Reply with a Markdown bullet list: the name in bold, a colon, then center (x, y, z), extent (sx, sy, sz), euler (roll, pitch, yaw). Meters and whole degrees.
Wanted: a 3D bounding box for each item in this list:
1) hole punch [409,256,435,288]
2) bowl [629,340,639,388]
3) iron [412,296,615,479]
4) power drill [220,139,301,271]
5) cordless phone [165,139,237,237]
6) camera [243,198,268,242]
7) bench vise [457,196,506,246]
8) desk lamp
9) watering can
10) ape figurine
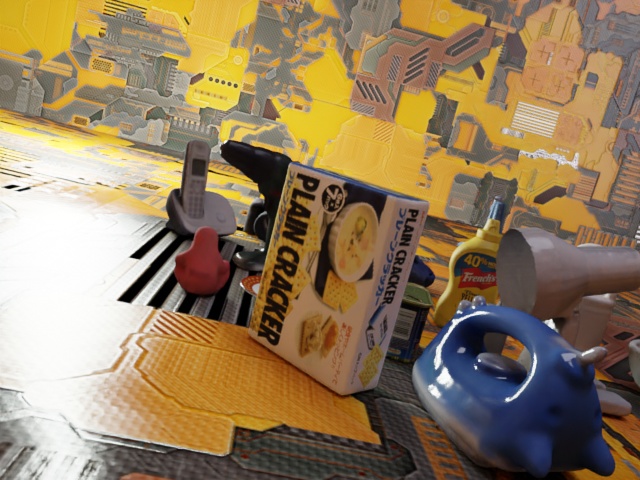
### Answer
- **hole punch**: center (0.173, 0.057, 1.112), extent (0.101, 0.091, 0.109), euler (18, 11, 19)
- **bowl**: center (0.523, 0.210, 0.825), extent (0.167, 0.075, 0.167), euler (14, 10, -2)
- **iron**: center (0.181, 0.129, 0.591), extent (0.119, 0.141, 0.257), euler (10, 11, -24)
- **power drill**: center (-0.083, -0.051, 0.997), extent (0.230, 0.208, 0.075), euler (9, 11, -28)
- **cordless phone**: center (-0.222, -0.099, 1.127), extent (0.093, 0.185, 0.148), euler (21, 12, 33)
- **camera**: center (-0.102, -0.046, 1.251), extent (0.143, 0.101, 0.137), euler (18, 11, 16)
- **bench vise**: center (0.380, 0.017, 1.253), extent (0.121, 0.220, 0.207), euler (13, 10, -11)
- **desk lamp**: center (0.319, 0.098, 0.747), extent (0.203, 0.213, 0.118), euler (13, 10, -9)
- **watering can**: center (0.425, 0.101, 0.935), extent (0.100, 0.194, 0.173), euler (18, 11, 20)
- **ape figurine**: center (-0.162, 0.026, 0.800), extent (0.078, 0.092, 0.076), euler (14, 10, -2)
